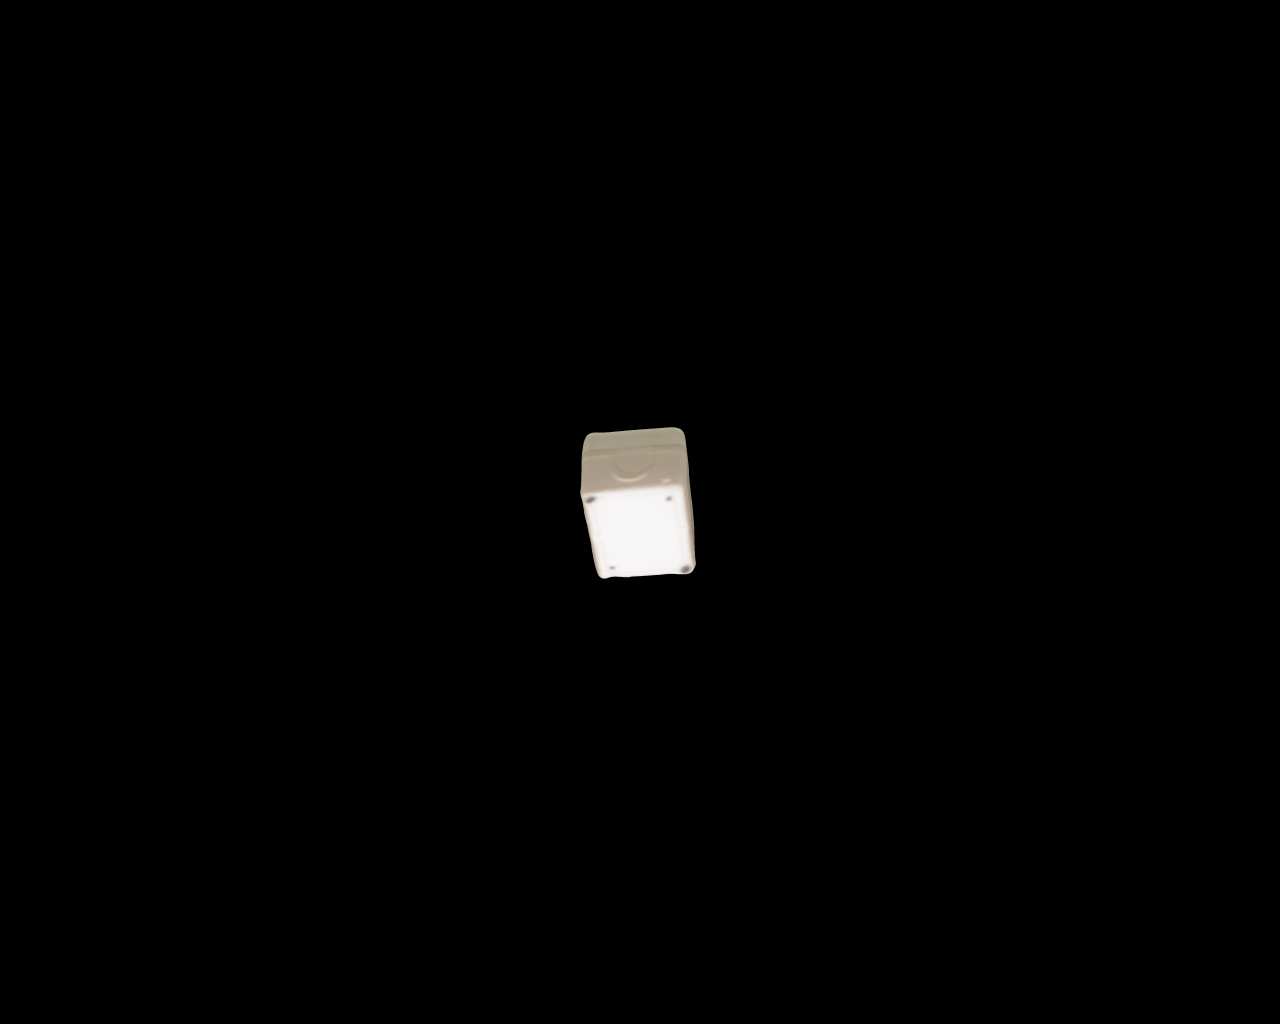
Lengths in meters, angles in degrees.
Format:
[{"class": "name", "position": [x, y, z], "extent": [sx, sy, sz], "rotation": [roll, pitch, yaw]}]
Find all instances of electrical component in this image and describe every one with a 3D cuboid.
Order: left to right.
[{"class": "electrical component", "position": [0.001, -0.003, 0.650], "extent": [0.062, 0.061, 0.096], "rotation": [-4, -43, 4]}]
